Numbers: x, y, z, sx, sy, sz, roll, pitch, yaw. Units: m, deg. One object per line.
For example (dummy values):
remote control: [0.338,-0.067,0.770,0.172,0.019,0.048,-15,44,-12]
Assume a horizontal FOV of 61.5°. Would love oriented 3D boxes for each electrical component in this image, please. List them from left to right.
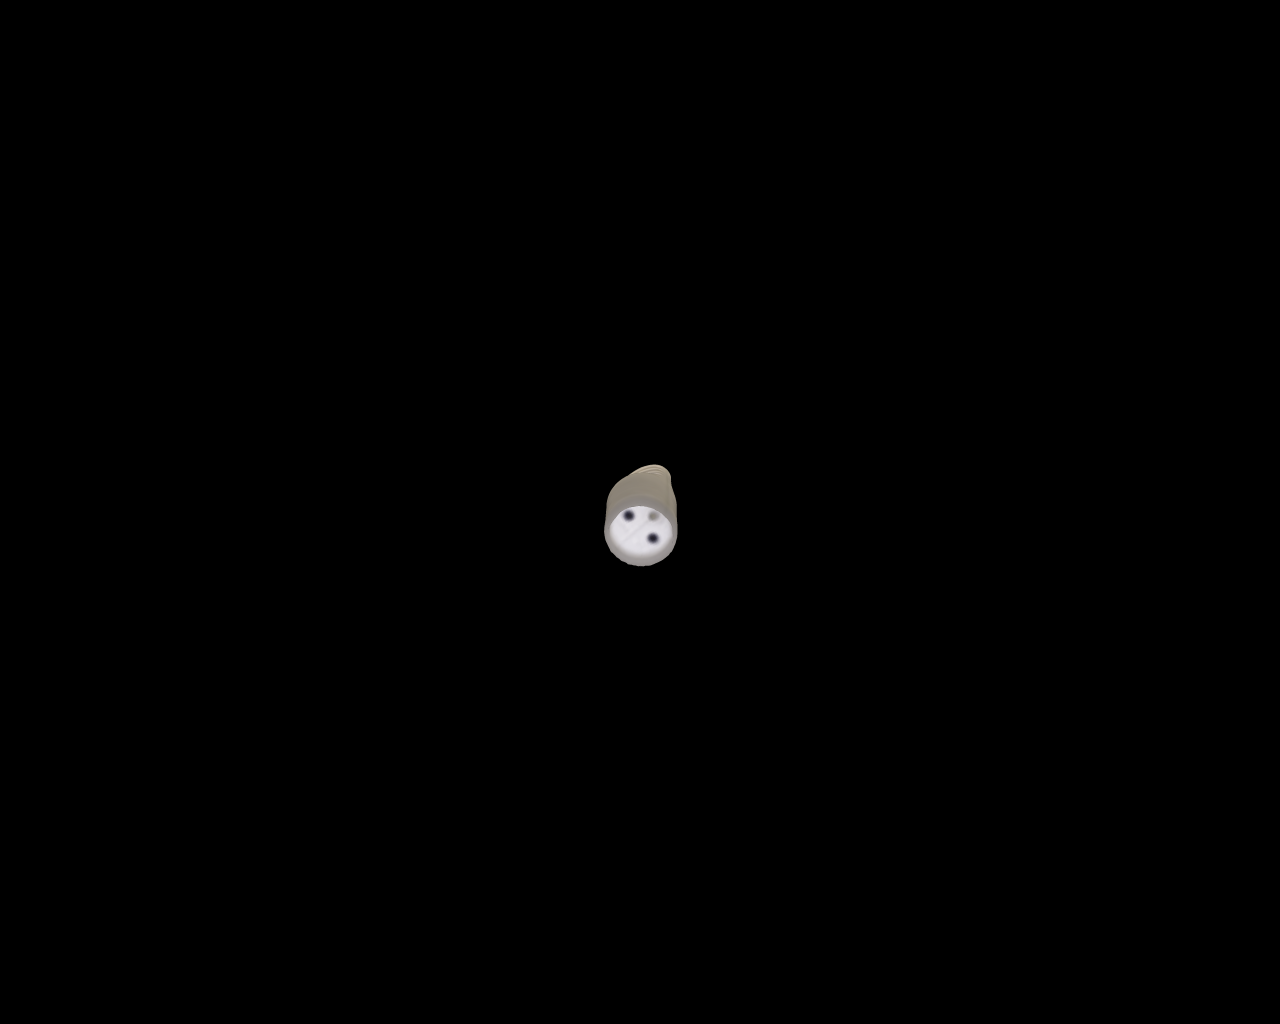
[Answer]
electrical component: [0.001,-0.003,0.650,0.043,0.043,0.081,0,25,0]
